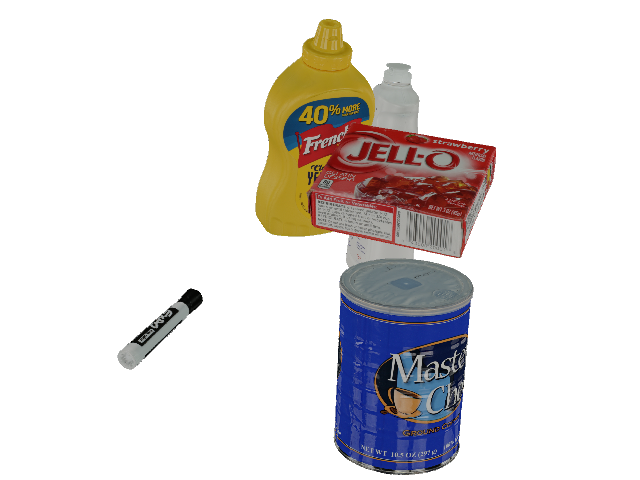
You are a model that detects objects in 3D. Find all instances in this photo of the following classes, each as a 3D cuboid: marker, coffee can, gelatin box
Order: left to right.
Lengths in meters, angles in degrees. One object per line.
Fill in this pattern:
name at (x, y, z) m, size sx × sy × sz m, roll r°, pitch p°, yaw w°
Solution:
marker at (-0.141, 0.077, 0.959) m, size 0.020 × 0.020 × 0.121 m, roll 0°, pitch 25°, yaw 27°
coffee can at (0.064, 0.097, 0.841) m, size 0.103 × 0.140 × 0.103 m, roll 2°, pitch 20°, yaw -1°
gelatin box at (0.046, -0.031, 0.598) m, size 0.089 × 0.030 × 0.073 m, roll 13°, pitch 41°, yaw 17°

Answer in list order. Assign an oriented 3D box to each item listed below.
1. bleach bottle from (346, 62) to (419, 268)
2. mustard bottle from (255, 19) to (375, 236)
bleach bottle at (0.079, -0.075, 1.225) m, size 0.068 × 0.251 × 0.103 m, roll -2°, pitch 23°, yaw -18°
mustard bottle at (-0.002, -0.097, 0.912) m, size 0.096 × 0.192 × 0.058 m, roll -8°, pitch 37°, yaw -21°
